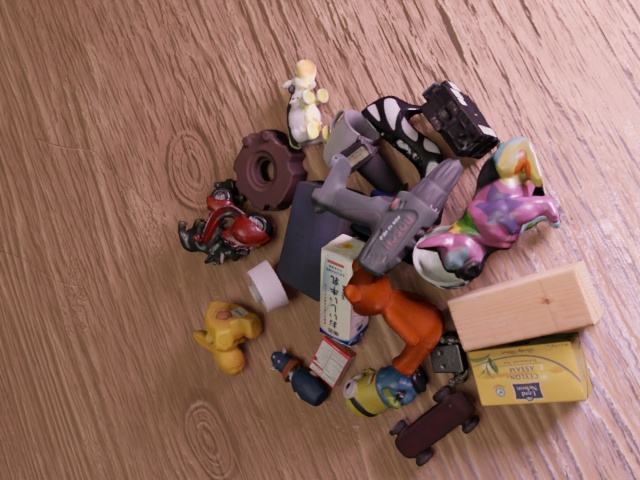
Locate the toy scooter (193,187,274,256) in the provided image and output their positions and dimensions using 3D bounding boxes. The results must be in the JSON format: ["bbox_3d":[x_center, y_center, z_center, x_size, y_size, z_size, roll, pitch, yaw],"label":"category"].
[{"bbox_3d":[-0.203,-0.024,1.197,0.184,0.075,0.135,36,75,15],"label":"toy scooter"}]

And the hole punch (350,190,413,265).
[{"bbox_3d":[0.131,-0.022,0.989,0.142,0.115,0.092,23,79,27],"label":"hole punch"}]

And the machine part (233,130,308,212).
[{"bbox_3d":[-0.112,-0.150,1.169,0.180,0.056,0.179,6,101,34],"label":"machine part"}]

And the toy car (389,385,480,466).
[{"bbox_3d":[0.214,0.345,1.004,0.089,0.053,0.202,47,124,16],"label":"toy car"}]

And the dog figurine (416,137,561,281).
[{"bbox_3d":[0.256,-0.043,0.857,0.219,0.108,0.191,-21,81,19],"label":"dog figurine"}]

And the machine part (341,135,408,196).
[{"bbox_3d":[0.098,-0.125,0.997,0.139,0.039,0.084,41,123,-13],"label":"machine part"}]

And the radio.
[{"bbox_3d":[-0.002,-0.003,1.101,0.131,0.073,0.229,23,107,32],"label":"radio"}]

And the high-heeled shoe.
[{"bbox_3d":[0.146,-0.144,0.957,0.145,0.086,0.248,-4,75,16],"label":"high-heeled shoe"}]

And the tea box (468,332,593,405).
[{"bbox_3d":[0.344,0.213,0.886,0.170,0.068,0.098,-18,85,34],"label":"tea box"}]

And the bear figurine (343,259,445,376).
[{"bbox_3d":[0.115,0.131,0.950,0.196,0.120,0.132,26,129,-7],"label":"bear figurine"}]

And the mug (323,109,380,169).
[{"bbox_3d":[0.047,-0.192,1.039,0.107,0.081,0.110,-51,61,36],"label":"mug"}]

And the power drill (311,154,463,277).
[{"bbox_3d":[0.101,-0.070,0.907,0.207,0.086,0.232,31,94,22],"label":"power drill"}]

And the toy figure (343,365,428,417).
[{"bbox_3d":[0.125,0.293,1.045,0.180,0.082,0.089,-23,81,33],"label":"toy figure"}]

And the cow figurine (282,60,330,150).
[{"bbox_3d":[-0.035,-0.273,1.093,0.098,0.068,0.167,-8,90,49],"label":"cow figurine"}]

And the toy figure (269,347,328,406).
[{"bbox_3d":[-0.050,0.300,1.181,0.155,0.064,0.057,37,153,31],"label":"toy figure"}]

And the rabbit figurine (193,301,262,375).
[{"bbox_3d":[-0.228,0.240,1.270,0.163,0.122,0.173,17,124,35],"label":"rabbit figurine"}]

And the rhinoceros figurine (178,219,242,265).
[{"bbox_3d":[-0.265,0.005,1.285,0.191,0.073,0.112,11,101,34],"label":"rhinoceros figurine"}]

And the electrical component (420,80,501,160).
[{"bbox_3d":[0.227,-0.200,0.887,0.058,0.115,0.134,-40,70,28],"label":"electrical component"}]

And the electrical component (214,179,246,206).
[{"bbox_3d":[-0.213,-0.112,1.265,0.094,0.021,0.063,2,97,35],"label":"electrical component"}]

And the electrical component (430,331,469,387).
[{"bbox_3d":[0.235,0.212,0.976,0.078,0.045,0.102,-6,92,34],"label":"electrical component"}]
